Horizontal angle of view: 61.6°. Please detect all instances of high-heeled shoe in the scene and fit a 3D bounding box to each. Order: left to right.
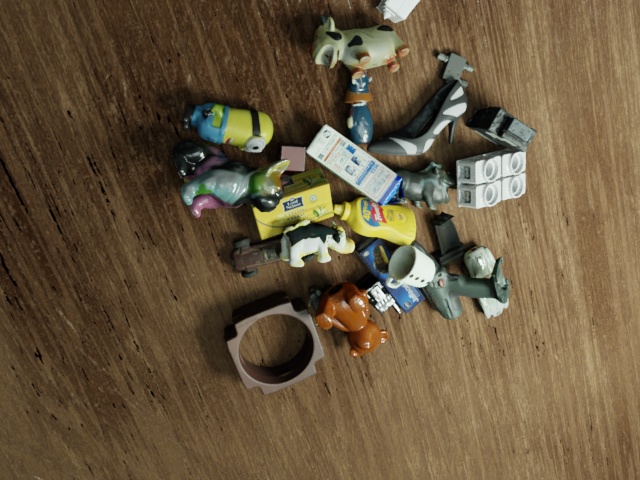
[{"bbox_3d":[0.216,-0.268,1.179,0.249,0.086,0.145,-12,114,-21],"label":"high-heeled shoe"}]

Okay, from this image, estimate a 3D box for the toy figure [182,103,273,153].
[{"bbox_3d":[-0.184,-0.234,1.093,0.180,0.082,0.089,15,100,-15],"label":"toy figure"}]

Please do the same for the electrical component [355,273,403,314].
[{"bbox_3d":[0.143,0.140,1.276,0.048,0.075,0.119,-38,112,-3],"label":"electrical component"}]

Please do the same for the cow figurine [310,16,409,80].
[{"bbox_3d":[0.069,-0.399,1.102,0.195,0.085,0.127,-17,68,-22],"label":"cow figurine"}]

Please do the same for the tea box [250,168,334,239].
[{"bbox_3d":[-0.063,-0.078,1.152,0.170,0.068,0.098,-19,137,-7],"label":"tea box"}]

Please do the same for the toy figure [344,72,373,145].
[{"bbox_3d":[0.082,-0.284,1.158,0.058,0.064,0.154,0,102,24],"label":"toy figure"}]

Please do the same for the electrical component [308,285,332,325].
[{"bbox_3d":[0.011,0.152,1.260,0.078,0.045,0.102,-19,108,-7],"label":"electrical component"}]

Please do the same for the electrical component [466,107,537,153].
[{"bbox_3d":[0.413,-0.249,1.209,0.115,0.134,0.058,23,99,-21],"label":"electrical component"}]

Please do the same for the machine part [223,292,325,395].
[{"bbox_3d":[-0.105,0.234,1.232,0.201,0.087,0.200,-21,108,-6],"label":"machine part"}]

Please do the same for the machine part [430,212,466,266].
[{"bbox_3d":[0.304,0.000,1.293,0.084,0.039,0.138,-21,120,-3],"label":"machine part"}]

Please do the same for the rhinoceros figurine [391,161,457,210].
[{"bbox_3d":[0.241,-0.125,1.236,0.190,0.073,0.112,2,93,-13],"label":"rhinoceros figurine"}]

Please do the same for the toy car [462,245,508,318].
[{"bbox_3d":[0.415,0.107,1.342,0.073,0.056,0.201,-28,110,-6],"label":"toy car"}]

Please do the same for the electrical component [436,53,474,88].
[{"bbox_3d":[0.297,-0.381,1.204,0.094,0.021,0.063,16,100,-18],"label":"electrical component"}]

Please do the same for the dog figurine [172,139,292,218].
[{"bbox_3d":[-0.169,-0.133,1.076,0.219,0.108,0.191,-15,67,-7],"label":"dog figurine"}]

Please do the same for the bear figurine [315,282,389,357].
[{"bbox_3d":[0.078,0.196,1.214,0.120,0.132,0.195,-26,108,8],"label":"bear figurine"}]

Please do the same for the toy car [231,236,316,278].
[{"bbox_3d":[-0.098,0.023,1.197,0.202,0.053,0.089,-13,104,-9],"label":"toy car"}]

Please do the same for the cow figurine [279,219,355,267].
[{"bbox_3d":[-0.002,-0.004,1.157,0.167,0.068,0.098,-11,115,-25],"label":"cow figurine"}]

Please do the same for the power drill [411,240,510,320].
[{"bbox_3d":[0.325,0.089,1.256,0.207,0.086,0.231,-10,120,29],"label":"power drill"}]

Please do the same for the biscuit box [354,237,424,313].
[{"bbox_3d":[0.164,0.079,1.271,0.063,0.059,0.202,-40,110,-1],"label":"biscuit box"}]
